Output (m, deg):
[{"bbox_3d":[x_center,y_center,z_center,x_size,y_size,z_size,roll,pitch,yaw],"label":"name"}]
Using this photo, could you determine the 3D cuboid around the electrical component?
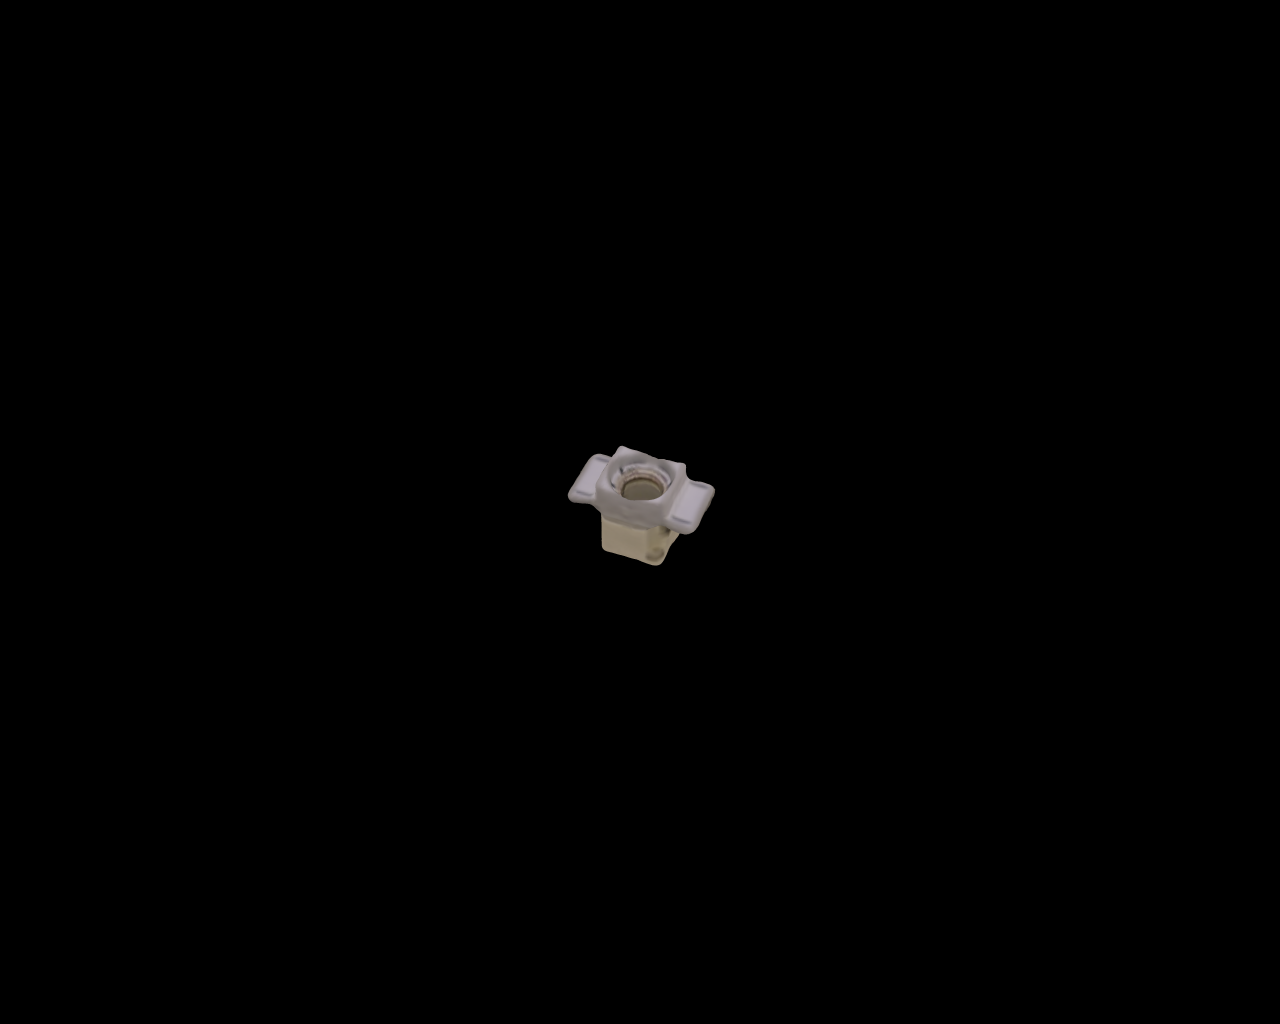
[{"bbox_3d":[0.001,-0.003,0.650,0.081,0.063,0.042,17,48,16],"label":"electrical component"}]
